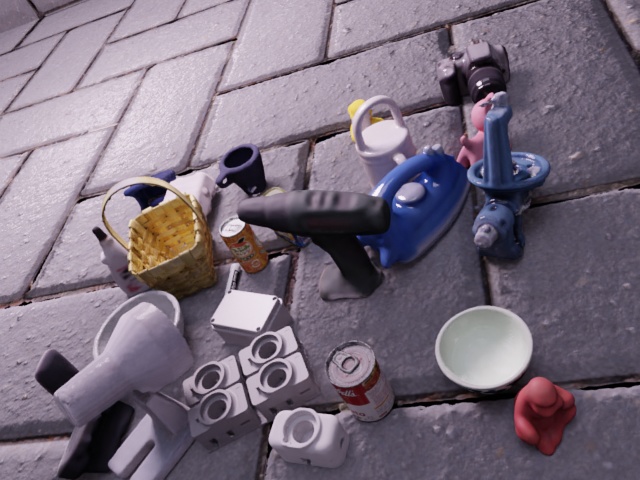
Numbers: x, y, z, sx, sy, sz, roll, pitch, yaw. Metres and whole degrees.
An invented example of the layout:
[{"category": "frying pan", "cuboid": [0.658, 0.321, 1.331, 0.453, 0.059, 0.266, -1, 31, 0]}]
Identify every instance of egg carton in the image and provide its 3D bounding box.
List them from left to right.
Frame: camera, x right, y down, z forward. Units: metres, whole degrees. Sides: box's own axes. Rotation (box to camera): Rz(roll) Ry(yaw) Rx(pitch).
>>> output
[{"category": "egg carton", "cuboid": [-0.280, -0.080, 1.232, 0.107, 0.070, 0.150, -13, 44, 16]}]

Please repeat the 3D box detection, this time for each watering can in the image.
[{"category": "watering can", "cuboid": [0.110, -0.173, 1.027, 0.172, 0.195, 0.101, 26, 64, 42]}]

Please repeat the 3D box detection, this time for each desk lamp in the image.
[{"category": "desk lamp", "cuboid": [-0.256, 0.222, 0.813, 0.117, 0.214, 0.203, 16, 58, 38]}]

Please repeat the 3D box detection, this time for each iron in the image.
[{"category": "iron", "cuboid": [0.155, -0.080, 0.952, 0.259, 0.142, 0.118, -44, 44, -17]}]

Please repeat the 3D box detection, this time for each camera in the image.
[{"category": "camera", "cuboid": [0.310, -0.326, 1.144, 0.143, 0.101, 0.137, -13, 44, 16]}]

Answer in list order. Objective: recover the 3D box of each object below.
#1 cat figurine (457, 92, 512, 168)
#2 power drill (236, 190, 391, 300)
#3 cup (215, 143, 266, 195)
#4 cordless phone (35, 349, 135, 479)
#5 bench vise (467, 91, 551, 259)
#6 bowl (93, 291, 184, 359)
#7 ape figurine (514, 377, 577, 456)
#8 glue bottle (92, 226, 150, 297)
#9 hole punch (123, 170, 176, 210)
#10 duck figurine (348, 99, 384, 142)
[{"category": "cat figurine", "cuboid": [0.290, -0.198, 1.016, 0.128, 0.118, 0.067, -45, 44, -18]}, {"category": "power drill", "cuboid": [0.008, 0.003, 0.895, 0.229, 0.209, 0.075, -8, 46, 21]}, {"category": "cup", "cuboid": [-0.160, -0.132, 1.202, 0.091, 0.095, 0.118, 20, 60, 40]}, {"category": "cordless phone", "cuboid": [-0.380, 0.262, 0.860, 0.094, 0.185, 0.147, -11, 44, 18]}, {"category": "bench vise", "cuboid": [0.276, -0.090, 0.839, 0.121, 0.220, 0.207, -8, 45, 21]}, {"category": "bowl", "cuboid": [-0.298, 0.174, 0.987, 0.167, 0.075, 0.167, -14, 44, 14]}, {"category": "ape figurine", "cuboid": [0.258, 0.193, 0.665, 0.077, 0.092, 0.076, -23, 42, 6]}, {"category": "glue bottle", "cuboid": [-0.379, 0.036, 1.092, 0.078, 0.174, 0.037, -30, 42, -3]}, {"category": "hole punch", "cuboid": [-0.383, -0.120, 1.309, 0.108, 0.091, 0.101, -20, 42, 9]}, {"category": "duck figurine", "cuboid": [0.094, -0.250, 1.193, 0.077, 0.086, 0.104, -35, 42, -8]}]
